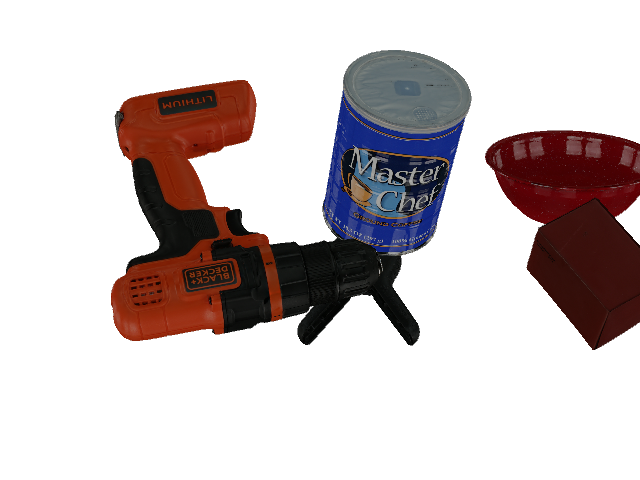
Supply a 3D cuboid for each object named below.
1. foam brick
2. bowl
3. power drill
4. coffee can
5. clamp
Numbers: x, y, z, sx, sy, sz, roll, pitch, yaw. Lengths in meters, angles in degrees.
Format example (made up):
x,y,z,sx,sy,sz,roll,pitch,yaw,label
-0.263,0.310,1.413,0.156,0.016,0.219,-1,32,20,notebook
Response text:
x,y,z,sx,sy,sz,roll,pitch,yaw,label
0.184,0.022,0.717,0.051,0.078,0.053,-26,-30,-16,foam brick
0.237,-0.055,1.017,0.162,0.055,0.162,-1,25,0,bowl
-0.064,-0.025,0.753,0.184,0.188,0.057,-10,-32,-10,power drill
0.061,-0.072,0.890,0.102,0.140,0.103,5,44,-5,coffee can
0.052,0.043,1.097,0.120,0.171,0.039,10,-38,9,clamp
